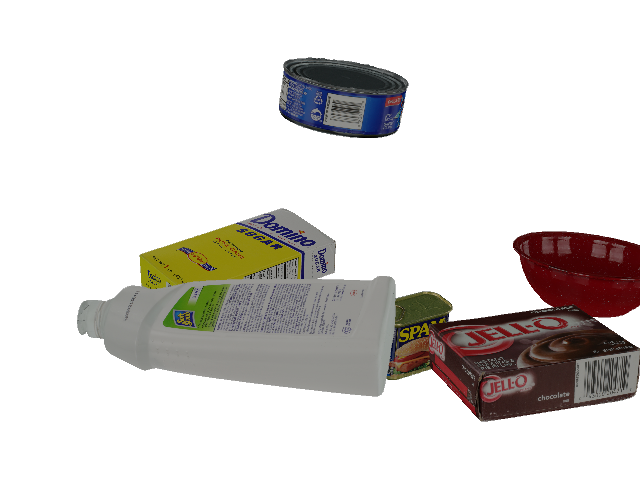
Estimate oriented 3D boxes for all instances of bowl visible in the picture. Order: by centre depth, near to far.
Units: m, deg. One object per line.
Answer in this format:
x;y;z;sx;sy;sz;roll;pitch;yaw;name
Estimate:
0.276;0.038;1.099;0.162;0.055;0.162;5;17;-2;bowl

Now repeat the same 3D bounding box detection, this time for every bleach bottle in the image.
-0.069;0.067;0.860;0.251;0.068;0.102;4;35;9;bleach bottle

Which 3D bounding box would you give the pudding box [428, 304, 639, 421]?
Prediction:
0.138;0.078;0.705;0.113;0.039;0.090;-5;17;-14;pudding box

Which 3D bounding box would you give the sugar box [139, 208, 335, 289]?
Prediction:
-0.081;0.022;1.065;0.175;0.048;0.093;-22;37;-31;sugar box

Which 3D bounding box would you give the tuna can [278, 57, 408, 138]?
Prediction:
0.015;-0.098;0.727;0.086;0.034;0.086;8;21;-3;tuna can

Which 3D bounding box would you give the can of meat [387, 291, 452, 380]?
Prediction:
0.112;0.120;1.343;0.101;0.084;0.058;-12;30;-28;can of meat
